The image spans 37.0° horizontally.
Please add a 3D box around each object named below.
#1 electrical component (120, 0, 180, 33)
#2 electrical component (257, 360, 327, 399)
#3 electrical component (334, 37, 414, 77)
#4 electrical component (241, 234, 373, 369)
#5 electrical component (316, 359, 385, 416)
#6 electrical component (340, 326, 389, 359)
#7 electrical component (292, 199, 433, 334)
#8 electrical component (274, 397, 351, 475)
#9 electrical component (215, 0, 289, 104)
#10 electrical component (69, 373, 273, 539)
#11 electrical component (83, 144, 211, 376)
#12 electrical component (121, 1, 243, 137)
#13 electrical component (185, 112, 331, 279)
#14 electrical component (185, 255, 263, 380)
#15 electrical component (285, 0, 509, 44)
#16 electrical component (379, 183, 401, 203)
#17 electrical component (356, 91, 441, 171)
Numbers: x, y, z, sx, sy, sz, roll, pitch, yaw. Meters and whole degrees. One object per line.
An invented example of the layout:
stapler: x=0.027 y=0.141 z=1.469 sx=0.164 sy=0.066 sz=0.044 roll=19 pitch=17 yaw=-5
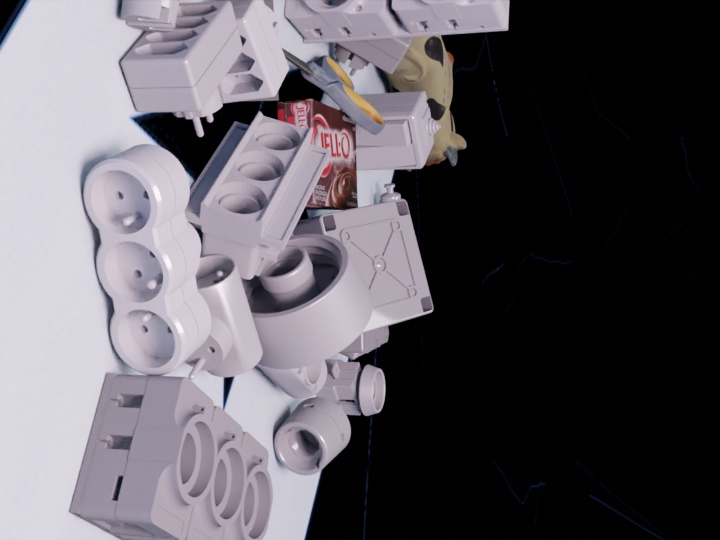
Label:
electrical component: x=-0.130 y=-0.177 z=0.676 sx=0.040 sy=0.040 sz=0.046 roll=19 pitch=78 yaw=-71
electrical component: x=-0.056 y=0.057 z=0.893 sx=0.077 sy=0.044 sz=0.079 roll=56 pitch=38 yaw=-60
electrical component: x=-0.001 y=-0.217 z=1.027 sx=0.075 sy=0.083 sz=0.047 roll=-54 pitch=-170 yaw=42
electrical component: x=-0.050 y=0.017 z=0.820 sx=0.108 sy=0.108 sz=0.060 roll=-69 pitch=147 yaw=-46
electrical component: x=-0.008 y=0.113 z=1.022 sx=0.048 sy=0.055 sz=0.066 roll=-71 pitch=154 yaw=-44
electrical component: x=-0.006 y=0.033 z=1.037 sx=0.100 sy=0.048 sz=0.099 roll=-13 pitch=103 yaw=-71
electrical component: x=0.000 y=0.000 z=0.947 sx=0.109 sy=0.056 sz=0.108 roll=-14 pitch=90 yaw=-42
electrical component: x=-0.042 y=0.144 z=0.924 sx=0.047 sy=0.055 sz=0.055 roll=-40 pitch=128 yaw=-62
electrical component: x=-0.083 y=-0.173 z=0.796 sx=0.076 sy=0.047 sz=0.065 roll=-71 pitch=150 yaw=-44
electrical component: x=-0.113 y=0.136 z=0.696 sx=0.150 sy=0.062 sz=0.089 roll=59 pitch=36 yaw=-58
electrical component: x=-0.124 y=-0.011 z=0.673 sx=0.073 sy=0.052 sz=0.138 roll=-49 pitch=136 yaw=-63
electrical component: x=-0.112 y=-0.126 z=0.717 sx=0.083 sy=0.047 sz=0.075 roll=-68 pitch=154 yaw=-47
electrical component: x=-0.077 y=-0.054 z=0.795 sx=0.121 sy=0.079 sz=0.063 roll=-68 pitch=174 yaw=-48
electrical component: x=-0.105 y=0.043 z=0.746 sx=0.079 sy=0.044 sz=0.077 roll=-63 pitch=146 yaw=-51
electrical component: x=0.033 y=-0.263 z=0.931 sx=0.060 sy=0.186 sz=0.105 roll=35 pitch=57 yaw=-68
electrical component: x=0.035 y=-0.055 z=1.176 sx=0.040 sy=0.040 sz=0.078 roll=-46 pitch=133 yaw=-65
electrical component: x=0.032 y=-0.137 z=1.074 sx=0.061 sy=0.096 sz=0.061 roll=-66 pitch=150 yaw=-50
